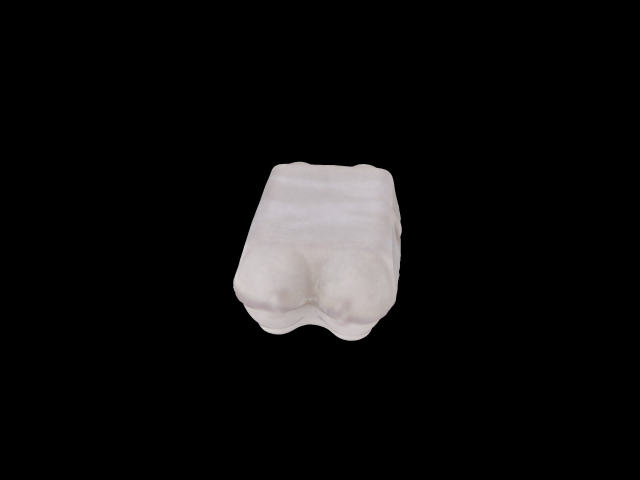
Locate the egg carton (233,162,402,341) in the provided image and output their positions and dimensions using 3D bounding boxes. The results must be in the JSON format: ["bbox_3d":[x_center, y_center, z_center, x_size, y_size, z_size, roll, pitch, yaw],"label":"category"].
[{"bbox_3d":[0.004,0.001,0.400,0.107,0.069,0.150,3,37,4],"label":"egg carton"}]
